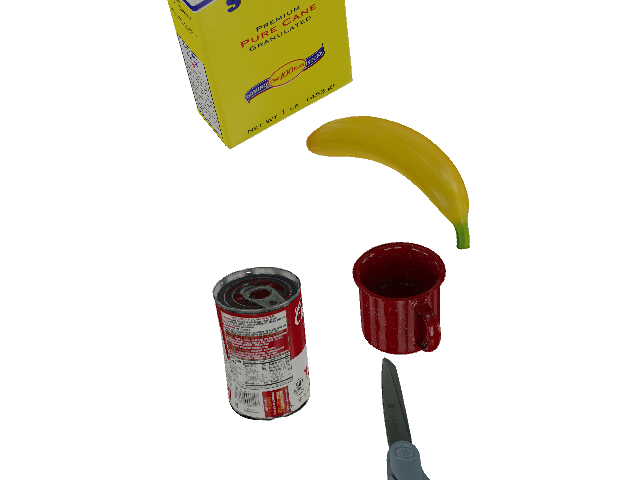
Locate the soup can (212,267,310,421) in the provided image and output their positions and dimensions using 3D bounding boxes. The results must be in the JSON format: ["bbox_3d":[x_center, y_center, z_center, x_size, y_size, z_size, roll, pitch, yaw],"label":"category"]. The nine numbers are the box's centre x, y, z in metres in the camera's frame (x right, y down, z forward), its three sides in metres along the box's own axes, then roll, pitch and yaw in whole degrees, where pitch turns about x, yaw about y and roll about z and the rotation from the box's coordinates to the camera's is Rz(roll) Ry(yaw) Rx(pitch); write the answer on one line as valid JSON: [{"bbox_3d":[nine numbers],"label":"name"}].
[{"bbox_3d":[-0.045,0.081,0.835,0.068,0.102,0.068,-4,26,2],"label":"soup can"}]

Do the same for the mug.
[{"bbox_3d":[0.087,0.068,1.078,0.093,0.081,0.117,-22,41,-21],"label":"mug"}]

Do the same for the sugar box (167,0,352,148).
[{"bbox_3d":[-0.035,-0.137,0.581,0.093,0.048,0.176,-32,-29,-14],"label":"sugar box"}]

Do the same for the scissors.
[{"bbox_3d":[0.066,0.136,0.614,0.096,0.016,0.201,12,31,8],"label":"scissors"}]

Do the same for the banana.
[{"bbox_3d":[0.061,-0.068,0.920,0.037,0.070,0.198,1,29,-49],"label":"banana"}]
